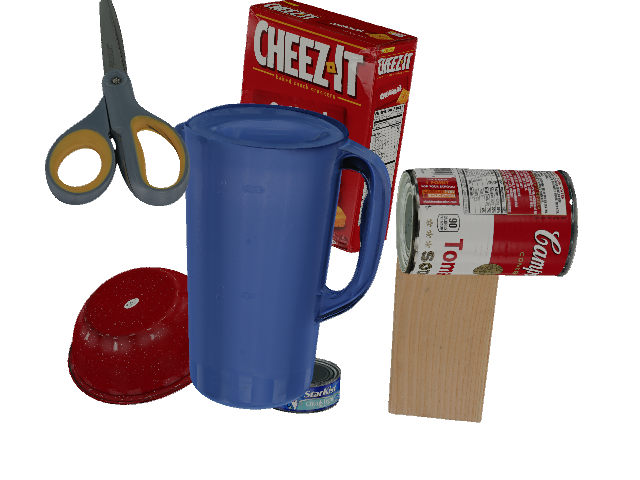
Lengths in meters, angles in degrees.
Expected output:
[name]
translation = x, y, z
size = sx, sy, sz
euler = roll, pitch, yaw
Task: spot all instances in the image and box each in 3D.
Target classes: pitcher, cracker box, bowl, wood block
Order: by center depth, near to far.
[pitcher]
translation = -0.041, 0.015, 0.890
size = 0.144, 0.243, 0.149
euler = -8, 24, -28
[wood block]
translation = 0.115, 0.059, 0.992
size = 0.091, 0.206, 0.090
euler = 5, 32, 7
[bowl]
translation = -0.170, 0.076, 1.005
size = 0.162, 0.055, 0.162
euler = -9, 41, 8
[cracker box]
translation = -0.003, -0.114, 1.061
size = 0.164, 0.214, 0.071
euler = 24, 30, 32

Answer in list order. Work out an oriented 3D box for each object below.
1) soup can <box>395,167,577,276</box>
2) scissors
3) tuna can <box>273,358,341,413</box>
[soup can]
translation = 0.103, -0.012, 0.674
size = 0.102, 0.068, 0.068
euler = 1, 0, -5
[scissors]
translation = -0.148, -0.090, 0.692
size = 0.096, 0.202, 0.016
euler = -20, -37, -19
[tuna can]
translation = -0.021, 0.154, 1.142
size = 0.086, 0.034, 0.086
euler = 1, 14, -1
